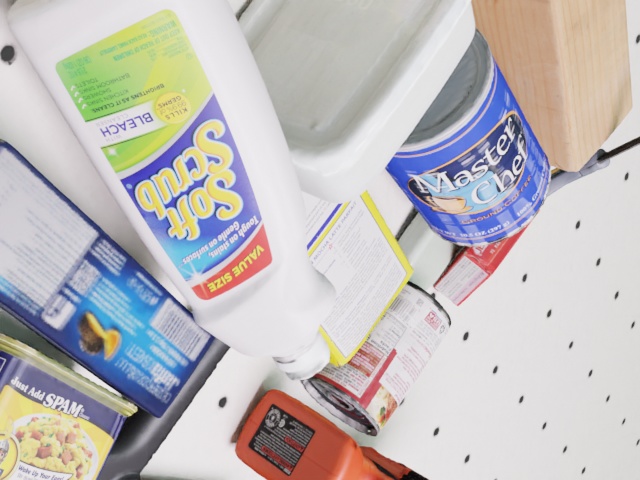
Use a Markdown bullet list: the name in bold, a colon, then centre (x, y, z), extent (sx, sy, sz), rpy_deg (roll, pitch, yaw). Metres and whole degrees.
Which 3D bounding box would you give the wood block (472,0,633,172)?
- **wood block**: centre (0.165, -0.163, 0.791), extent (0.090, 0.091, 0.206), rpy_deg (-45, 138, -25)

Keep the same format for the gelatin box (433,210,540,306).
- **gelatin box**: centre (0.132, 0.007, 0.856), extent (0.073, 0.030, 0.089), rpy_deg (-49, 174, -22)

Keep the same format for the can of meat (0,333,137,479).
- **can of meat**: centre (-0.156, 0.103, 0.550), extent (0.102, 0.058, 0.084), rpy_deg (41, 65, -43)

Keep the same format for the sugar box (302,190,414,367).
- **sugar box**: centre (-0.005, 0.001, 0.710), extent (0.093, 0.048, 0.176), rpy_deg (-53, 137, -18)

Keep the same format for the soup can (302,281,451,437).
- **soup can**: centre (0.043, 0.084, 0.791), extent (0.102, 0.069, 0.068), rpy_deg (-53, 141, -19)

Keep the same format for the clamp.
- **clamp**: centre (-0.122, 0.156, 0.654), extent (0.209, 0.036, 0.164), rpy_deg (-33, 132, -33)

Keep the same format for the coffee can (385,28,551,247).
- **coffee can**: centre (0.091, -0.072, 0.738), extent (0.102, 0.103, 0.140), rpy_deg (-58, 142, -11)

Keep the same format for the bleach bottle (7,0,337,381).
- **bleach bottle**: centre (-0.051, -0.030, 0.546), extent (0.068, 0.103, 0.250), rpy_deg (-85, 151, -57)

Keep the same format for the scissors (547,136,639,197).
- **scissors**: centre (0.202, -0.052, 0.851), extent (0.096, 0.202, 0.016), rpy_deg (-32, 90, -12)

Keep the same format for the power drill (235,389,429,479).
- **power drill**: centre (0.042, 0.181, 0.762), extent (0.187, 0.185, 0.057), rpy_deg (38, 77, -42)
